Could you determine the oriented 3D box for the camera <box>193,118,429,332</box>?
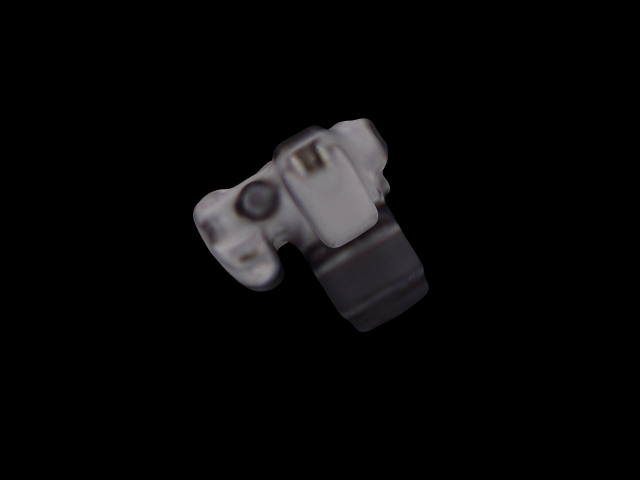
[{"bbox_3d":[0.004,0.001,0.400,0.143,0.101,0.137,-32,86,-2],"label":"camera"}]
